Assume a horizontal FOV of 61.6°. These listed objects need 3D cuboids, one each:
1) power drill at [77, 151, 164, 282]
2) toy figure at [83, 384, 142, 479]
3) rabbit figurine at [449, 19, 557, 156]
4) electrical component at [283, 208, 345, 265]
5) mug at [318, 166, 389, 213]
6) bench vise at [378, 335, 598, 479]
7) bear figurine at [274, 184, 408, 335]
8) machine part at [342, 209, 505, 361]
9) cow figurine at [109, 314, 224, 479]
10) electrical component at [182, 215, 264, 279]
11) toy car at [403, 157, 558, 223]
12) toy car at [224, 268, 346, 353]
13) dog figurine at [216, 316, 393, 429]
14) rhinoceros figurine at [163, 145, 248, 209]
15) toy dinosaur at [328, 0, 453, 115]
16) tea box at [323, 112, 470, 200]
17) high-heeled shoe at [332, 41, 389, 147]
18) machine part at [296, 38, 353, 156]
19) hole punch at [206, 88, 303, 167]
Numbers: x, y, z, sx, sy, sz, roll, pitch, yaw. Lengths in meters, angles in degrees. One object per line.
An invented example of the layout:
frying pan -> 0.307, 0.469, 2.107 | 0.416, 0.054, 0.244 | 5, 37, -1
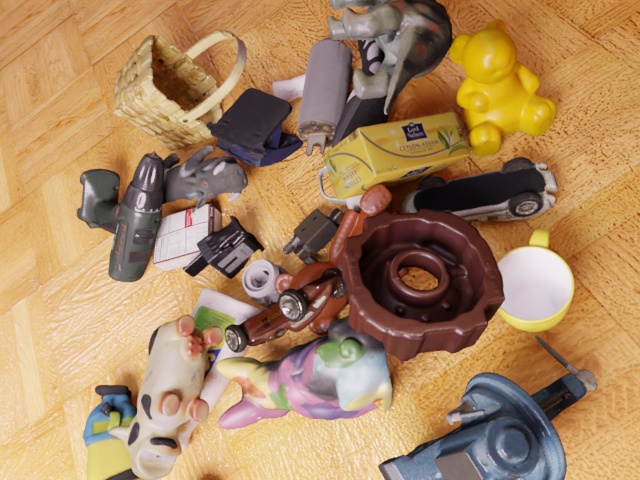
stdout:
power drill -> -0.335, -0.059, 0.917 | 0.208, 0.086, 0.231 | 26, 111, 36
toy figure -> -0.287, 0.295, 0.759 | 0.089, 0.082, 0.180 | -20, 57, 16
rabbit figurine -> 0.239, -0.224, 0.725 | 0.122, 0.173, 0.162 | -16, 64, 21
electrical component -> -0.001, -0.004, 0.802 | 0.102, 0.045, 0.078 | -48, 28, -7
mug -> 0.053, -0.084, 0.793 | 0.110, 0.080, 0.107 | -13, 68, 8
bench vise -> 0.187, 0.203, 0.558 | 0.241, 0.223, 0.129 | -23, 58, -23
bear figurine -> 0.037, 0.034, 0.715 | 0.196, 0.132, 0.120 | -38, 85, -5
machine part -> 0.107, 0.044, 0.585 | 0.179, 0.056, 0.179 | 1, 52, -1
cow figurine -> -0.199, 0.200, 0.685 | 0.127, 0.085, 0.195 | -16, 59, 45
electrical component -> -0.155, 0.024, 0.836 | 0.119, 0.074, 0.048 | -39, 56, -3
toy car -> 0.212, -0.056, 0.724 | 0.202, 0.056, 0.073 | -11, 55, 18
toy car -> -0.042, 0.093, 0.670 | 0.202, 0.089, 0.053 | -33, 81, 45
dog figurine -> -0.025, 0.168, 0.652 | 0.219, 0.191, 0.108 | -10, 67, 2
rhinoceros figurine -> -0.203, -0.103, 0.896 | 0.191, 0.073, 0.112 | -3, 33, 27
toy dinosaur -> 0.119, -0.307, 0.765 | 0.192, 0.131, 0.405 | -15, 54, -1
tea box -> 0.103, -0.112, 0.718 | 0.169, 0.098, 0.068 | -15, 84, -29
high-heeled shoe -> 0.059, -0.253, 0.865 | 0.145, 0.086, 0.249 | 28, 69, 39
machine part -> 0.010, -0.244, 0.893 | 0.079, 0.079, 0.243 | -2, 64, 23
hole punch -> -0.103, -0.172, 0.891 | 0.142, 0.092, 0.116 | 32, 72, 28
